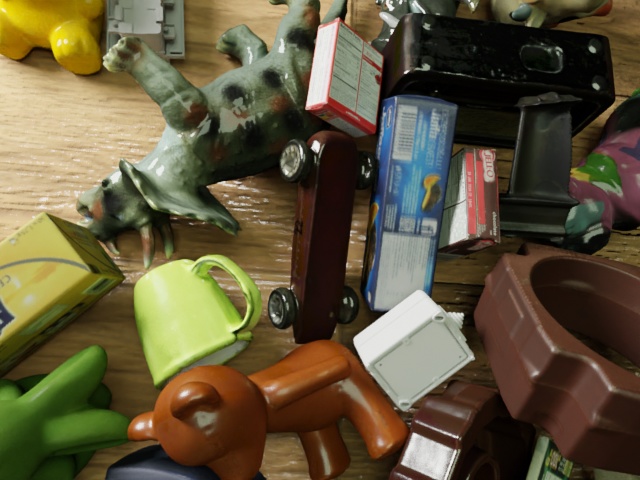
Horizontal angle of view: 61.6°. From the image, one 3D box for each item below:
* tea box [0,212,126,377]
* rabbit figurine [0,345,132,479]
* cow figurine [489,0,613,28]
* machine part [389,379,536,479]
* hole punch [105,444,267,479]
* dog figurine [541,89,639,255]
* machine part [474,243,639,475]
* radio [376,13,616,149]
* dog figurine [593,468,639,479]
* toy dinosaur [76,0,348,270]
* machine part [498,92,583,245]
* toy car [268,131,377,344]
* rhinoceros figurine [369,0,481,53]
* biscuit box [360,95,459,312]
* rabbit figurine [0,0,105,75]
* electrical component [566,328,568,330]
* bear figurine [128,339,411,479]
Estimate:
[{"bbox_3d":[-0.264,0.058,0.454,0.169,0.098,0.068,-38,86,-8],"label":"tea box"},{"bbox_3d":[-0.225,0.159,0.409,0.159,0.170,0.121,-25,83,-13],"label":"rabbit figurine"},{"bbox_3d":[0.240,-0.266,0.571,0.127,0.195,0.085,-8,108,-4],"label":"cow figurine"},{"bbox_3d":[0.126,0.211,0.467,0.179,0.056,0.179,-7,100,-44],"label":"machine part"},{"bbox_3d":[-0.105,0.211,0.441,0.116,0.142,0.092,-13,75,0],"label":"hole punch"},{"bbox_3d":[0.307,-0.077,0.580,0.219,0.108,0.191,-3,78,-7],"label":"dog figurine"},{"bbox_3d":[0.248,0.097,0.463,0.201,0.201,0.087,10,120,-6],"label":"machine part"},{"bbox_3d":[0.174,-0.158,0.562,0.230,0.131,0.073,3,75,-8],"label":"radio"},{"bbox_3d":[0.313,0.215,0.484,0.121,0.172,0.190,-19,88,-23],"label":"dog figurine"},{"bbox_3d":[-0.063,-0.131,0.534,0.405,0.131,0.192,-34,97,-19],"label":"toy dinosaur"},{"bbox_3d":[0.202,-0.067,0.503,0.084,0.039,0.138,8,102,11],"label":"machine part"},{"bbox_3d":[-0.001,-0.002,0.513,0.089,0.053,0.202,-1,101,-37],"label":"toy car"},{"bbox_3d":[0.122,-0.276,0.612,0.112,0.073,0.190,28,74,-3],"label":"rhinoceros figurine"},{"bbox_3d":[0.082,-0.034,0.518,0.059,0.063,0.202,5,101,-6],"label":"biscuit box"},{"bbox_3d":[-0.259,-0.259,0.499,0.122,0.173,0.162,20,79,0],"label":"rabbit figurine"},{"bbox_3d":[0.213,0.086,0.569,0.094,0.021,0.063,-15,80,-12],"label":"electrical component"},{"bbox_3d":[-0.038,0.150,0.433,0.196,0.120,0.132,-8,65,-52],"label":"bear figurine"}]
